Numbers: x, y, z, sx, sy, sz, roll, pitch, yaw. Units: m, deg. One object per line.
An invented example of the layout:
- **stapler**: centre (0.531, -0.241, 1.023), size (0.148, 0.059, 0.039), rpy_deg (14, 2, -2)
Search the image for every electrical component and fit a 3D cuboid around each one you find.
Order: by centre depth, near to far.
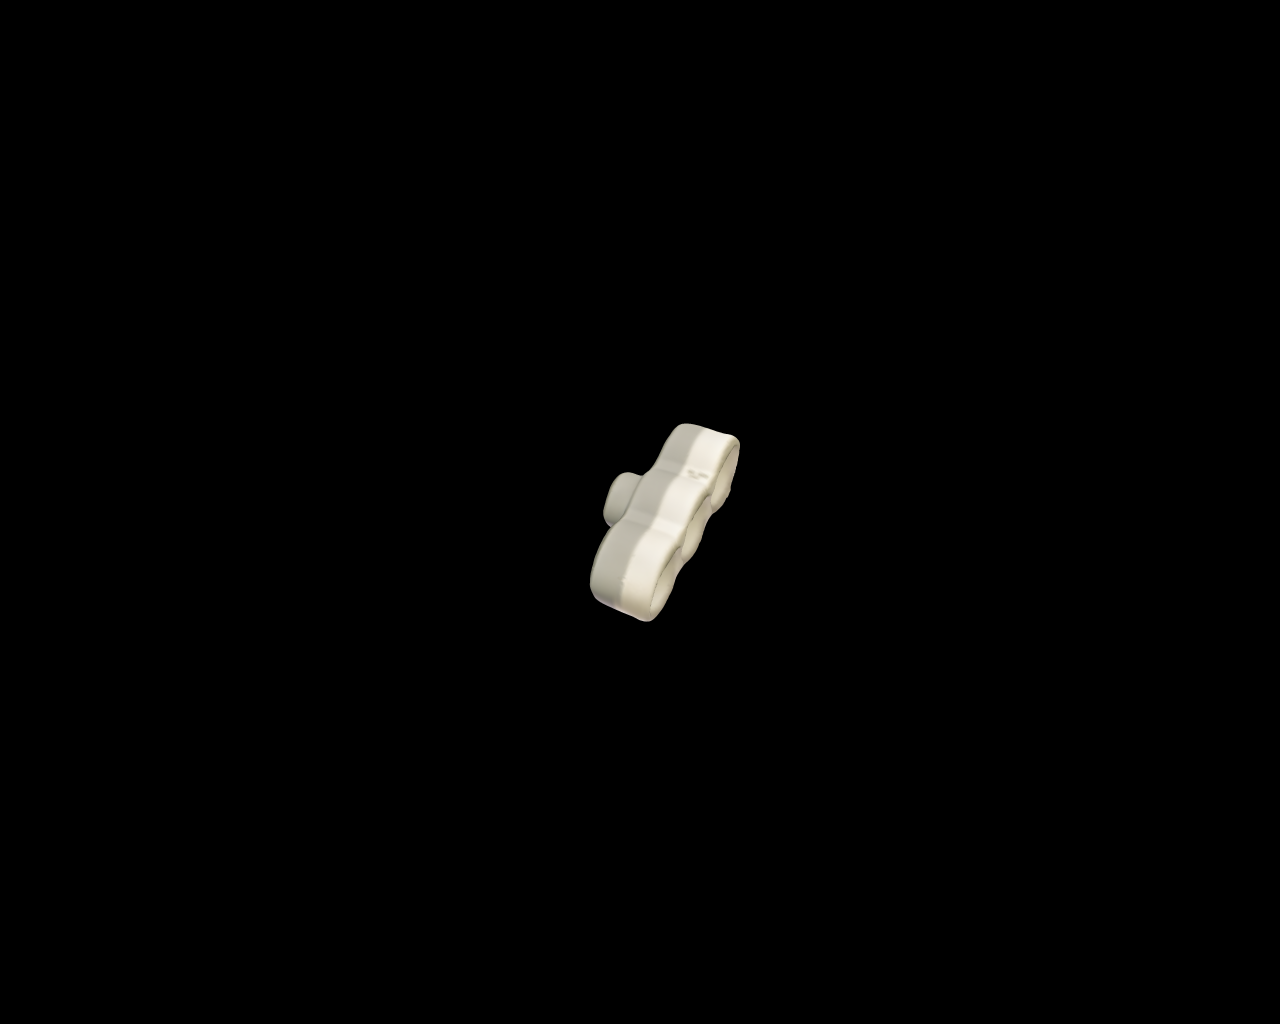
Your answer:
- **electrical component**: centre (0.001, -0.003, 0.650), size (0.074, 0.138, 0.052), rpy_deg (21, -36, 16)
